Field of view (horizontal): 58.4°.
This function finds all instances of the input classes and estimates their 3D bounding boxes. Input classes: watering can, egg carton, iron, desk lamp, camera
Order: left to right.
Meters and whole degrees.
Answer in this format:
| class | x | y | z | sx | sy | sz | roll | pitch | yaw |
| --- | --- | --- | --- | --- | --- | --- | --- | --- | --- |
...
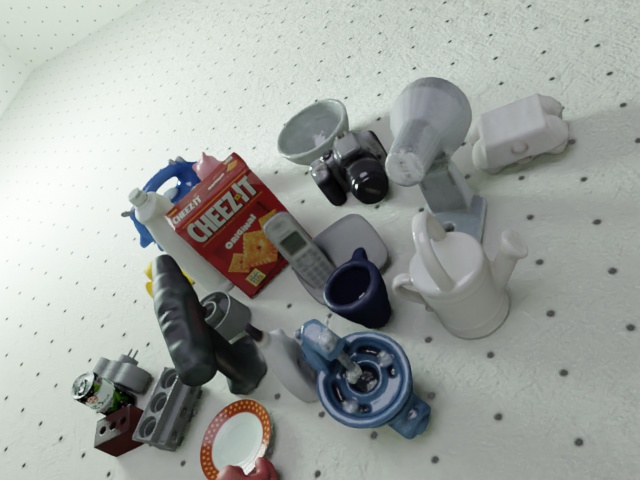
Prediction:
| class | x | y | z | sx | sy | sz | roll | pitch | yaw |
| --- | --- | --- | --- | --- | --- | --- | --- | --- | --- |
| iron | -0.336 | -0.104 | 1.301 | 0.118 | 0.142 | 0.258 | 6 | 58 | 41 |
| camera | 0.058 | -0.124 | 1.040 | 0.143 | 0.101 | 0.136 | -32 | 41 | 10 |
| desk lamp | 0.169 | -0.102 | 0.845 | 0.117 | 0.214 | 0.203 | -8 | 49 | 33 |
| watering can | 0.173 | 0.034 | 0.732 | 0.173 | 0.195 | 0.100 | -33 | 40 | 9 |
| egg carton | 0.311 | -0.165 | 0.904 | 0.150 | 0.070 | 0.107 | -18 | 45 | 25 |

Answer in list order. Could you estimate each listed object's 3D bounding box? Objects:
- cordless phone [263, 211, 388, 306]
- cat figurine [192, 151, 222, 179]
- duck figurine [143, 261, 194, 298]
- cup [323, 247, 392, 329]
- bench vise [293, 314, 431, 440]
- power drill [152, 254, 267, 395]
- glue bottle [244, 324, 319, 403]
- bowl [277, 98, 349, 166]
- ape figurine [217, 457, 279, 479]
| class | x | y | z | sx | sy | sz | roll | pitch | yaw |
| --- | --- | --- | --- | --- | --- | --- | --- | --- | --- |
| cordless phone | 0.008 | 0.003 | 0.897 | 0.147 | 0.186 | 0.094 | -40 | 40 | 1 |
| cat figurine | -0.227 | -0.144 | 1.269 | 0.067 | 0.118 | 0.127 | -47 | 40 | -8 |
| duck figurine | -0.322 | 0.076 | 1.168 | 0.104 | 0.086 | 0.077 | -21 | 44 | 22 |
| cup | 0.067 | 0.079 | 0.853 | 0.091 | 0.095 | 0.118 | -12 | 48 | 30 |
| bench vise | 0.017 | 0.159 | 0.721 | 0.206 | 0.220 | 0.121 | 3 | 56 | 40 |
| power drill | -0.178 | 0.146 | 0.895 | 0.075 | 0.209 | 0.229 | -36 | 40 | 6 |
| glue bottle | -0.053 | 0.163 | 0.809 | 0.037 | 0.174 | 0.078 | -24 | 42 | 19 |
| bowl | -0.003 | -0.210 | 1.187 | 0.167 | 0.075 | 0.167 | -21 | 44 | 22 |
| ape figurine | -0.101 | 0.326 | 0.761 | 0.078 | 0.092 | 0.076 | -35 | 40 | 6 |
